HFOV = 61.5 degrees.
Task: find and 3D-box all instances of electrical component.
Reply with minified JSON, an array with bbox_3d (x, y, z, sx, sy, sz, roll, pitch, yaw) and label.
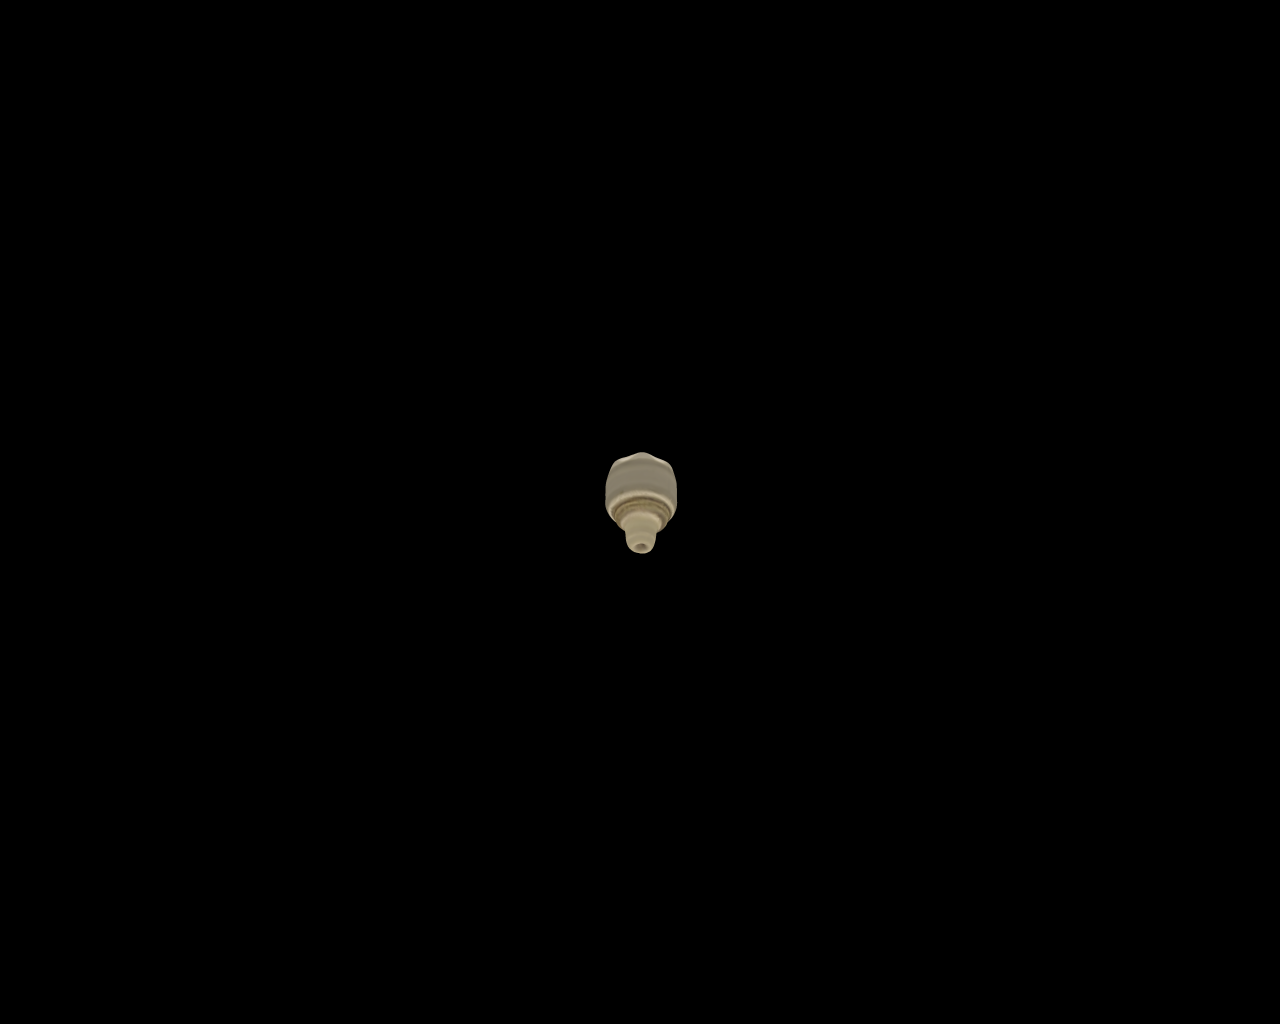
[{"bbox_3d":[0.001,-0.003,0.650,0.043,0.062,0.043,0,-37,0],"label":"electrical component"}]
